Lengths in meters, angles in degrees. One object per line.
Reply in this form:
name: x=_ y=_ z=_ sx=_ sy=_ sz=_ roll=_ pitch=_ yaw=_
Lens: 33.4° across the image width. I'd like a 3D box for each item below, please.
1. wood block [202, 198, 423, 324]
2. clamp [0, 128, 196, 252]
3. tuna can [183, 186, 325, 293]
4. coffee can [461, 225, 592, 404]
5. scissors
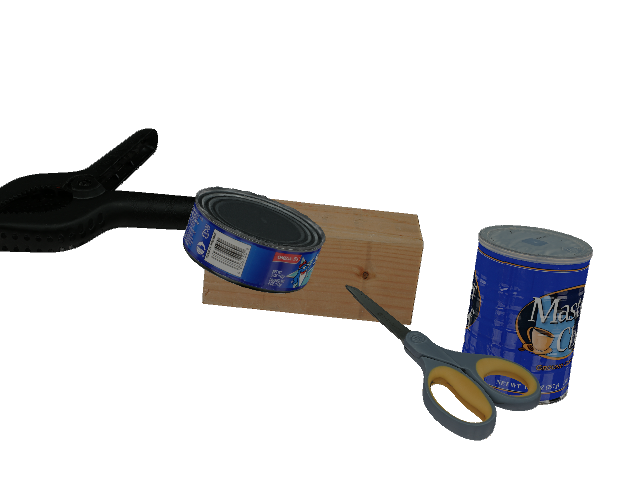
wood block: x=-0.009 y=0.018 z=1.065 sx=0.206 sy=0.091 sz=0.090 roll=6 pitch=20 yaw=-2
clamp: x=-0.175 y=-0.027 z=0.835 sx=0.209 sy=0.036 sz=0.165 roll=-22 pitch=39 yaw=-35
tuna can: x=-0.042 y=0.000 z=0.672 sx=0.086 sy=0.034 sz=0.086 roll=18 pitch=19 yaw=-7
coffee can: x=0.187 y=0.066 z=0.984 sx=0.103 sy=0.140 sz=0.103 roll=6 pitch=16 yaw=-2
scissors: x=0.095 y=0.082 z=0.818 sx=0.096 sy=0.016 sz=0.202 roll=-6 pitch=31 yaw=-16
